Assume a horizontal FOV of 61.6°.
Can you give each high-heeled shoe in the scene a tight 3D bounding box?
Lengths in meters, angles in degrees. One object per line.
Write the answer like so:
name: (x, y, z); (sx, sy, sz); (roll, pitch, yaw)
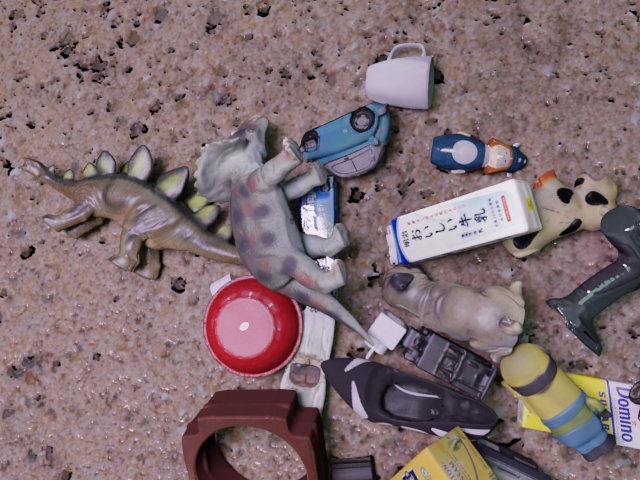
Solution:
high-heeled shoe: (0.128, 0.227, 0.779); (0.249, 0.145, 0.086); (24, 66, -11)

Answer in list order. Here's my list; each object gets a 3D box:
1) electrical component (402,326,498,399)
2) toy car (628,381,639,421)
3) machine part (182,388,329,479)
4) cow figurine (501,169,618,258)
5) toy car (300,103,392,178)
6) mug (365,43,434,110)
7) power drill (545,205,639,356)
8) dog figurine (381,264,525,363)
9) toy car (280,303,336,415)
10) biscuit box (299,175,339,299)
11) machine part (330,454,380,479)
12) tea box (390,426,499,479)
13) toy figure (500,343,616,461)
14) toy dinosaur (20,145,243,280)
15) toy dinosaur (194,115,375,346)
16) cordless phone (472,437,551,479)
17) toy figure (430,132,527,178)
electrical component: (0.188, 0.178, 0.811); (0.134, 0.115, 0.058); (28, 86, 7)
toy car: (0.528, 0.191, 0.780); (0.089, 0.053, 0.202); (41, 70, 4)
machine part: (-0.093, 0.329, 0.812); (0.201, 0.087, 0.201); (-4, 107, 12)
cow figurine: (0.369, -0.039, 0.827); (0.195, 0.085, 0.127); (-30, 76, 0)
toy car: (0.050, -0.152, 0.868); (0.162, 0.109, 0.102); (-24, 100, 13)
mug: (0.130, -0.268, 0.879); (0.107, 0.081, 0.109); (3, 89, 15)
power drill: (0.454, 0.073, 0.788); (0.207, 0.086, 0.232); (-43, 116, 14)
dog figurine: (0.187, 0.096, 0.795); (0.191, 0.172, 0.121); (17, 76, 1)
toy car: (-0.021, 0.200, 0.861); (0.074, 0.056, 0.201); (8, 86, 7)
biscuit box: (-0.002, -0.003, 0.877); (0.063, 0.059, 0.202); (-1, 84, 7)
machine part: (0.056, 0.410, 0.842); (0.084, 0.039, 0.138); (-4, 83, 1)
tea box: (0.169, 0.347, 0.758); (0.068, 0.169, 0.098); (-21, 58, -30)
toy figure: (0.334, 0.223, 0.755); (0.082, 0.089, 0.180); (-37, 75, -7)
toy dinosaur: (-0.278, -0.039, 0.893); (0.471, 0.105, 0.198); (27, 84, 1)
toy dinosaur: (-0.067, -0.012, 0.806); (0.192, 0.131, 0.404); (-20, 84, 25)
cordless phone: (0.244, 0.398, 0.801); (0.147, 0.088, 0.184); (23, 92, 8)
toy figure: (0.257, -0.134, 0.864); (0.155, 0.058, 0.064); (8, 124, 6)
